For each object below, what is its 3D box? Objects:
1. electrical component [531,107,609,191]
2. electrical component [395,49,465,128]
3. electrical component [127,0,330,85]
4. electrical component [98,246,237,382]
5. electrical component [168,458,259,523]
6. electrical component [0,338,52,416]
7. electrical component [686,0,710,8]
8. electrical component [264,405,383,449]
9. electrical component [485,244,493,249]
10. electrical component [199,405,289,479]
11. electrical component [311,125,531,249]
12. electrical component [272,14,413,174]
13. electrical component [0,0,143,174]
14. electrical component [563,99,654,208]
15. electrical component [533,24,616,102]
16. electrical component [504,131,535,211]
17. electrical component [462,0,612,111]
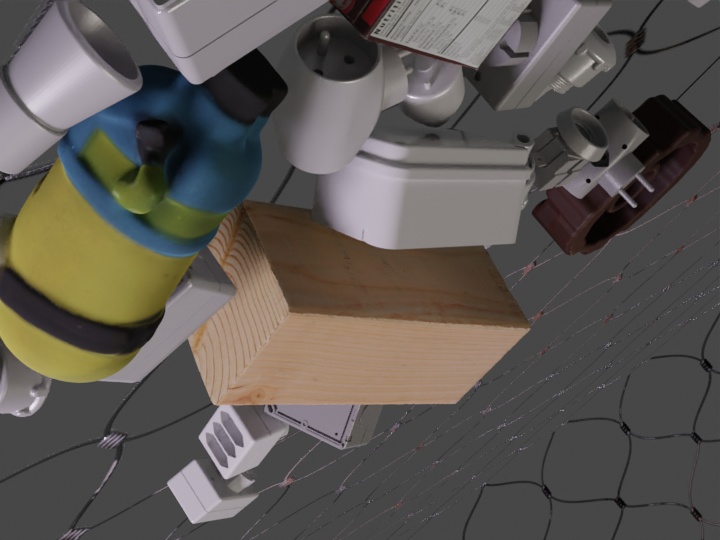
[{"bbox_3d":[0.161,-0.095,0.846,0.066,0.048,0.055,-15,159,-48],"label":"electrical component"},{"bbox_3d":[0.040,-0.103,0.618,0.040,0.040,0.078,-36,161,-2],"label":"electrical component"},{"bbox_3d":[-0.042,-0.122,0.392,0.096,0.061,0.061,-35,161,-7],"label":"electrical component"},{"bbox_3d":[-0.123,0.016,0.574,0.096,0.061,0.061,-41,161,11],"label":"electrical component"},{"bbox_3d":[-0.124,0.195,1.014,0.076,0.047,0.083,-40,161,10],"label":"electrical component"},{"bbox_3d":[-0.197,0.054,0.561,0.048,0.048,0.062,-46,153,24],"label":"electrical component"},{"bbox_3d":[0.230,-0.208,0.706,0.062,0.043,0.043,-48,159,24],"label":"electrical component"},{"bbox_3d":[-0.030,0.102,0.904,0.061,0.096,0.061,8,103,-64],"label":"electrical component"},{"bbox_3d":[0.102,-0.044,0.865,0.048,0.048,0.062,-49,165,31],"label":"electrical component"},{"bbox_3d":[-0.088,0.136,0.938,0.077,0.047,0.065,-17,153,-43],"label":"electrical component"},{"bbox_3d":[0.036,-0.051,0.631,0.113,0.078,0.057,-4,108,-39],"label":"electrical component"},{"bbox_3d":[-0.002,-0.096,0.554,0.079,0.043,0.077,-29,159,-24],"label":"electrical component"},{"bbox_3d":[-0.122,-0.068,0.413,0.065,0.044,0.044,-36,162,13],"label":"electrical component"},{"bbox_3d":[0.210,-0.088,0.896,0.077,0.079,0.043,-45,169,22],"label":"electrical component"},{"bbox_3d":[0.132,-0.136,0.701,0.062,0.048,0.048,-40,162,30],"label":"electrical component"},{"bbox_3d":[0.111,-0.076,0.805,0.048,0.048,0.062,-24,151,-34],"label":"electrical component"},{"bbox_3d":[0.086,-0.135,0.613,0.076,0.047,0.083,-15,151,-47],"label":"electrical component"}]
